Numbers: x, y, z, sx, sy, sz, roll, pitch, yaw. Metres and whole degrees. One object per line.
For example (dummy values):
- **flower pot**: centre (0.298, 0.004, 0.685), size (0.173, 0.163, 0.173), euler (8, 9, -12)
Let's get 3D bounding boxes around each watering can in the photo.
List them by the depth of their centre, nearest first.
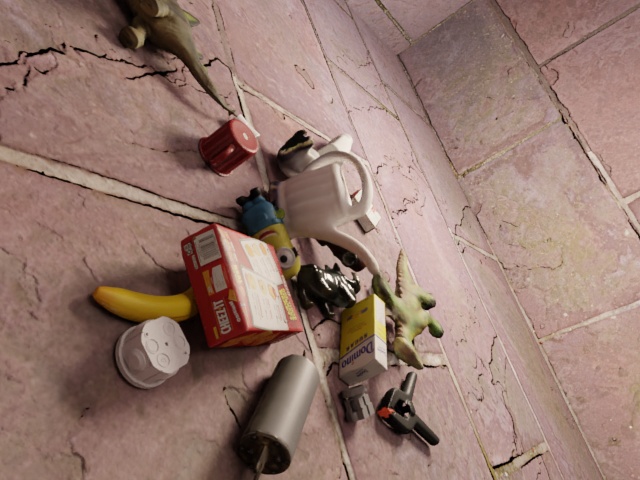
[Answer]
- **watering can**: centre (0.003, -0.052, 1.042), size (0.223, 0.356, 0.102), euler (-17, -43, 12)

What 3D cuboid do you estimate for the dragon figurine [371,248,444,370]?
- **dragon figurine**: centre (0.190, 0.132, 1.232), size (0.121, 0.420, 0.238), euler (-24, -43, 17)

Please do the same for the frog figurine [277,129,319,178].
- **frog figurine**: centre (-0.027, -0.169, 1.235), size (0.124, 0.157, 0.138), euler (-40, 29, -19)
